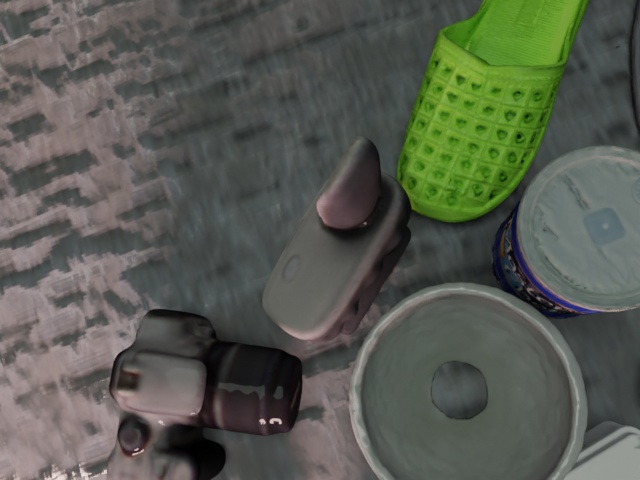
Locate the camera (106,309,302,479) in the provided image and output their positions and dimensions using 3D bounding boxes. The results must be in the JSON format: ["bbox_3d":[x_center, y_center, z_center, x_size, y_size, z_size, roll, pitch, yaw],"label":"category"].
[{"bbox_3d":[-0.089,0.132,0.455,0.136,0.101,0.143,5,81,10],"label":"camera"}]

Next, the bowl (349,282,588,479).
[{"bbox_3d":[0.108,0.119,0.438,0.167,0.075,0.167,-2,80,9],"label":"bowl"}]

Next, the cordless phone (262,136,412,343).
[{"bbox_3d":[0.004,0.001,0.419,0.094,0.185,0.148,27,86,13],"label":"cordless phone"}]

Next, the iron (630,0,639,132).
[{"bbox_3d":[0.318,-0.198,0.424,0.118,0.141,0.258,21,84,12],"label":"iron"}]
